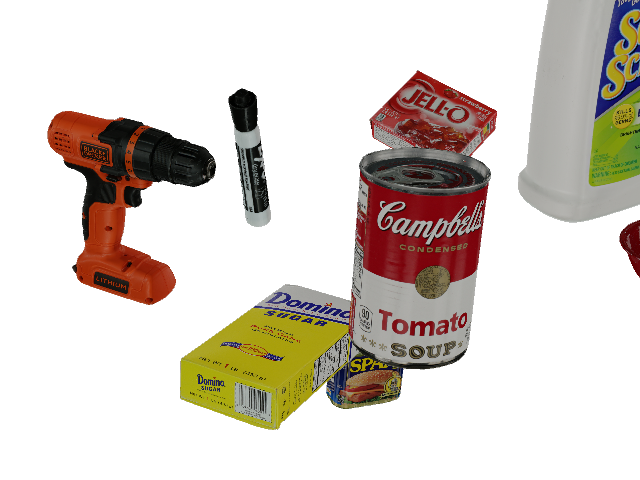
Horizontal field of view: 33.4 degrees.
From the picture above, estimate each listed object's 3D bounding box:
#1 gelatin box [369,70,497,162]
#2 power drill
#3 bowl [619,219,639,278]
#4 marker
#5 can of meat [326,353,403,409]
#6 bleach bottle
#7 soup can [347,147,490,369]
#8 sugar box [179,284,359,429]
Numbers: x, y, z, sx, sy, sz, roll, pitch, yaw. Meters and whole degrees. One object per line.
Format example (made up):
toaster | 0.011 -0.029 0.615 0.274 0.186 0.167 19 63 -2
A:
gelatin box | 0.100 -0.104 0.954 0.089 0.073 0.030 33 -25 24
power drill | -0.187 -0.031 1.078 0.185 0.188 0.057 17 31 23
bowl | 0.403 0.026 1.150 0.162 0.055 0.162 -2 24 1
marker | -0.049 -0.057 0.742 0.020 0.020 0.121 0 -42 4
can of meat | 0.059 0.165 1.377 0.102 0.084 0.057 -5 26 -21
bleach bottle | 0.178 -0.141 0.656 0.102 0.251 0.068 -16 32 -21
soup can | 0.051 0.009 0.570 0.068 0.102 0.068 3 22 -1
sugar box | -0.034 0.094 0.919 0.093 0.048 0.176 15 28 23
